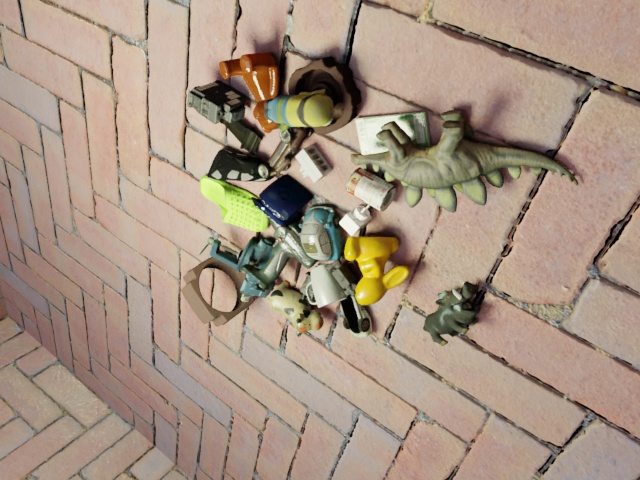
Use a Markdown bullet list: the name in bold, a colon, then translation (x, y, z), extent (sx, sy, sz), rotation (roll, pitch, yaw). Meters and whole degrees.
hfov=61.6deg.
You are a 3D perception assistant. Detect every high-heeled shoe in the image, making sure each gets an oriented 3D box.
- **high-heeled shoe**: translation (-0.232, -0.196, 1.546), extent (0.145, 0.086, 0.249), rotation (25, 166, -22)

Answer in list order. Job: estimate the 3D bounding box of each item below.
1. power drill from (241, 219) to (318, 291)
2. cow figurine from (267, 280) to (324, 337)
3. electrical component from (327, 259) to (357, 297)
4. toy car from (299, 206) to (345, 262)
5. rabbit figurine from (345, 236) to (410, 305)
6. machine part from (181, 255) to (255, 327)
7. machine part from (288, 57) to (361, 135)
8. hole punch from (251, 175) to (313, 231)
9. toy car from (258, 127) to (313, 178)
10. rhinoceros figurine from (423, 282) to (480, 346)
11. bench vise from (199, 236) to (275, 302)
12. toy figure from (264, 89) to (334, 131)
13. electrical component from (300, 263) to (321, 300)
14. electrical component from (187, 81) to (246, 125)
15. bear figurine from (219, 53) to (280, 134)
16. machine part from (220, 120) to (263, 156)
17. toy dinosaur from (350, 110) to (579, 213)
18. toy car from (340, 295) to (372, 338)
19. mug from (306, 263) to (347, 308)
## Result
- **power drill**: translation (-0.130, 0.025, 1.519), extent (0.232, 0.086, 0.207), rotation (42, 95, 2)
- **cow figurine**: translation (-0.072, 0.207, 1.590), extent (0.195, 0.127, 0.085), rotation (26, 132, 29)
- **electrical component**: translation (0.060, 0.099, 1.388), extent (0.045, 0.078, 0.102), rotation (-38, 91, 23)
- **toy car**: translation (-0.003, -0.004, 1.427), extent (0.109, 0.103, 0.161), rotation (3, 114, 39)
- **rabbit figurine**: translation (0.135, 0.076, 1.337), extent (0.162, 0.122, 0.173), rotation (5, 85, -5)
- **machine part**: translation (-0.322, 0.156, 1.710), extent (0.201, 0.201, 0.087), rotation (55, 138, -1)
- **machine part**: translation (0.012, -0.335, 1.251), extent (0.180, 0.056, 0.179), rotation (19, 126, 28)
- **hole punch**: translation (-0.096, -0.104, 1.439), extent (0.142, 0.116, 0.092), rotation (42, 125, 12)
- **toy car**: translation (-0.088, -0.223, 1.373), extent (0.053, 0.089, 0.202), rotation (50, 134, 10)
- **rhinoceros figurine**: translation (0.322, 0.173, 1.295), extent (0.112, 0.073, 0.190), rotation (51, 138, 18)
- **bench vise**: translation (-0.241, 0.070, 1.637), extent (0.241, 0.129, 0.223), rotation (25, 123, 3)
- **toy figure**: translation (-0.051, -0.291, 1.224), extent (0.180, 0.089, 0.082), rotation (10, 128, 30)
- **electrical component**: translation (-0.018, 0.132, 1.538), extent (0.048, 0.075, 0.119), rotation (32, 127, 21)
- **electrical component**: translation (-0.264, -0.360, 1.418), extent (0.134, 0.115, 0.058), rotation (35, 134, 20)
- **bear figurine**: translation (-0.151, -0.354, 1.324), extent (0.120, 0.132, 0.195), rotation (7, 113, 41)
- **machine part**: translation (-0.219, -0.298, 1.474), extent (0.139, 0.039, 0.084), rotation (45, 140, 7)
- **toy dinosaur**: translation (0.273, -0.162, 1.113), extent (0.472, 0.105, 0.198), rotation (2, 124, 33)
- **toy car**: translation (0.089, 0.179, 1.495), extent (0.074, 0.056, 0.201), rotation (-2, 112, 46)
- **mug**: translation (0.009, 0.122, 1.441), extent (0.110, 0.081, 0.107), rotation (-23, 79, 35)
